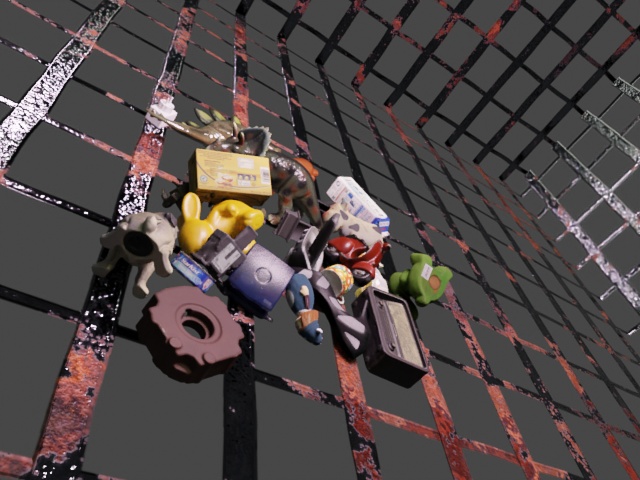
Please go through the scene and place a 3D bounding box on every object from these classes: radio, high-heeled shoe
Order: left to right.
[{"bbox_3d":[-0.001,0.157,1.168,0.249,0.086,0.145,21,59,4],"label":"high-heeled shoe"},{"bbox_3d":[0.155,0.214,1.229,0.131,0.073,0.230,26,28,-25],"label":"radio"}]

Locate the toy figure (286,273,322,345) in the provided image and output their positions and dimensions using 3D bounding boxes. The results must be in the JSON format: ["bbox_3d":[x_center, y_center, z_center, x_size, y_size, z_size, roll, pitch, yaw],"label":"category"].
[{"bbox_3d":[-0.033,0.146,1.111,0.064,0.058,0.154,64,9,-62],"label":"toy figure"}]

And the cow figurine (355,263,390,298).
[{"bbox_3d":[0.138,0.100,1.395,0.098,0.068,0.167,32,30,-25],"label":"cow figurine"}]

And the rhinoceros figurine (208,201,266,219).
[{"bbox_3d":[-0.208,-0.093,1.243,0.112,0.073,0.190,-30,87,-34],"label":"rhinoceros figurine"}]

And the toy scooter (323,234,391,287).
[{"bbox_3d":[0.098,0.034,1.344,0.184,0.135,0.075,37,-20,46],"label":"toy scooter"}]

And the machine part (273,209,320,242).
[{"bbox_3d":[-0.044,-0.023,1.356,0.139,0.084,0.039,25,6,-27],"label":"machine part"}]

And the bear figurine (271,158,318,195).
[{"bbox_3d":[-0.077,-0.177,1.545,0.120,0.132,0.196,25,4,-1],"label":"bear figurine"}]

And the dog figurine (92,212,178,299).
[{"bbox_3d":[-0.292,-0.018,0.943,0.121,0.172,0.191,42,32,-18],"label":"dog figurine"}]

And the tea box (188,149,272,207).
[{"bbox_3d":[-0.198,-0.134,1.179,0.169,0.068,0.098,5,68,-27],"label":"tea box"}]

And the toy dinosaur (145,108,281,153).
[{"bbox_3d":[-0.259,-0.275,1.466,0.199,0.105,0.471,41,17,22],"label":"toy dinosaur"}]

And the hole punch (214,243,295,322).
[{"bbox_3d":[-0.123,0.082,1.081,0.142,0.092,0.116,39,30,-8],"label":"hole punch"}]

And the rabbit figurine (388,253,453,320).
[{"bbox_3d":[0.246,0.129,1.416,0.121,0.170,0.159,24,71,-24],"label":"rabbit figurine"}]

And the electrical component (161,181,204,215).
[{"bbox_3d":[-0.304,-0.094,1.184,0.078,0.045,0.102,61,23,-20],"label":"electrical component"}]

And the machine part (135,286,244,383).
[{"bbox_3d":[-0.212,0.151,0.894,0.179,0.056,0.179,30,26,-16],"label":"machine part"}]

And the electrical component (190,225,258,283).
[{"bbox_3d":[-0.180,0.016,1.035,0.048,0.119,0.074,24,-22,47],"label":"electrical component"}]

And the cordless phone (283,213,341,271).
[{"bbox_3d":[-0.002,-0.004,1.257,0.089,0.184,0.147,32,27,-2],"label":"cordless phone"}]

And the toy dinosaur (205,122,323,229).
[{"bbox_3d":[-0.100,-0.150,1.360,0.405,0.192,0.131,28,30,-18],"label":"toy dinosaur"}]

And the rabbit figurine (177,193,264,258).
[{"bbox_3d":[-0.223,-0.026,1.100,0.162,0.121,0.173,41,41,13],"label":"rabbit figurine"}]

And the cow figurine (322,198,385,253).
[{"bbox_3d":[0.090,-0.035,1.501,0.195,0.085,0.127,20,55,-29],"label":"cow figurine"}]
